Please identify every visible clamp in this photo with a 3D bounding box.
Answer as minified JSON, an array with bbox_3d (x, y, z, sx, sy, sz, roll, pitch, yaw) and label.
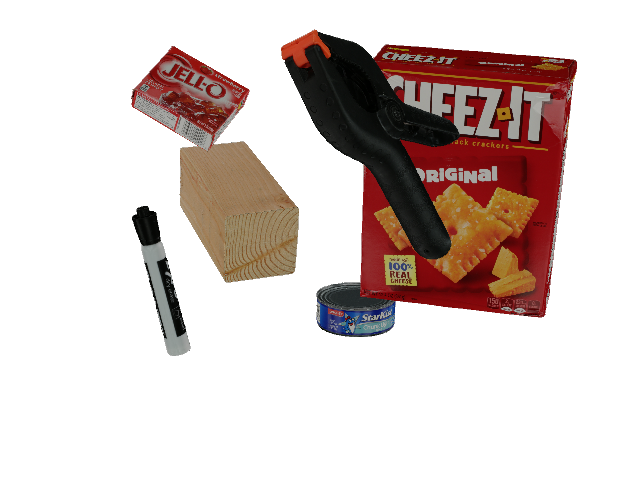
[{"bbox_3d":[0.039,-0.065,0.696,0.039,0.120,0.171,-29,-44,32],"label":"clamp"}]

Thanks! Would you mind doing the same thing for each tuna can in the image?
[{"bbox_3d":[0.038,0.074,1.144,0.086,0.034,0.086,1,16,0],"label":"tuna can"}]

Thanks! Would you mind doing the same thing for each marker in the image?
[{"bbox_3d":[-0.123,0.031,0.827,0.020,0.121,0.020,-11,18,3],"label":"marker"}]

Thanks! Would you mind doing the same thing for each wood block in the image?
[{"bbox_3d":[-0.105,-0.040,1.318,0.090,0.090,0.206,-7,30,-20],"label":"wood block"}]

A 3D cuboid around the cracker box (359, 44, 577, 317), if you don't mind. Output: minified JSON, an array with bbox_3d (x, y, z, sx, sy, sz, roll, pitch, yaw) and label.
[{"bbox_3d":[0.121,-0.048,0.903,0.164,0.214,0.072,7,24,13],"label":"cracker box"}]

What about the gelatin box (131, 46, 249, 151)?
[{"bbox_3d":[-0.125,-0.137,1.020,0.089,0.073,0.030,31,-38,2],"label":"gelatin box"}]
